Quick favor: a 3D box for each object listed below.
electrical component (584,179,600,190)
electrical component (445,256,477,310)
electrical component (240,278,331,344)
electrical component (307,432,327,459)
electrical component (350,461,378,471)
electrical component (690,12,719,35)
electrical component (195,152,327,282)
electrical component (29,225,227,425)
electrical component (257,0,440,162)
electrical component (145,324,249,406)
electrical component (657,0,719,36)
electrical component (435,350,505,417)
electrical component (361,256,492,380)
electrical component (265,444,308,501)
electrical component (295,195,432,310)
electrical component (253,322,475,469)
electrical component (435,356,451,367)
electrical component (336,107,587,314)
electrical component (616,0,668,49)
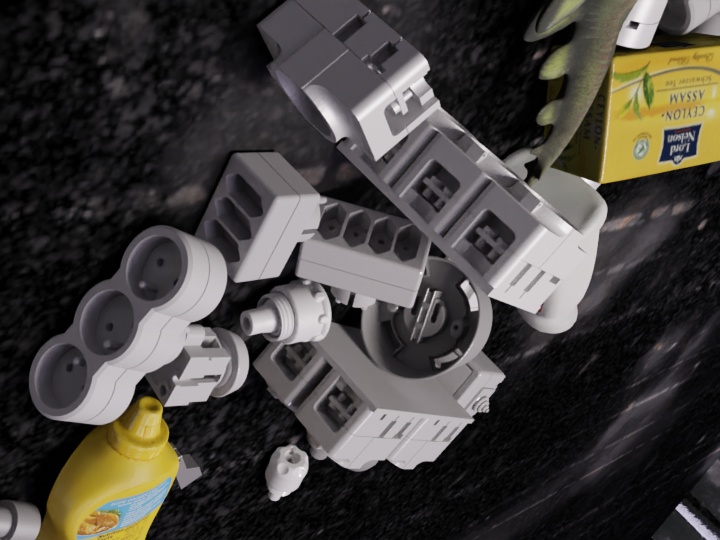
[{"bbox_3d":[0.196,-0.094,0.931,0.055,0.045,0.045,-50,152,12],"label":"electrical component"},{"bbox_3d":[0.085,0.018,0.938,0.081,0.042,0.063,2,126,-57],"label":"electrical component"},{"bbox_3d":[-0.055,0.032,0.768,0.062,0.048,0.048,-11,139,-36],"label":"electrical component"},{"bbox_3d":[-0.028,0.144,0.962,0.043,0.043,0.062,-18,145,-41],"label":"electrical component"},{"bbox_3d":[-0.008,0.167,1.020,0.043,0.043,0.062,-46,152,3],"label":"electrical component"},{"bbox_3d":[0.299,-0.222,0.896,0.040,0.040,0.078,-28,148,-29],"label":"electrical component"},{"bbox_3d":[-0.051,-0.035,0.673,0.077,0.047,0.065,-9,137,-49],"label":"electrical component"},{"bbox_3d":[-0.132,0.038,0.659,0.138,0.052,0.074,-48,153,9],"label":"electrical component"},{"bbox_3d":[-0.010,-0.107,0.581,0.056,0.089,0.050,-41,153,-6],"label":"electrical component"},{"bbox_3d":[-0.110,0.063,0.734,0.055,0.048,0.066,3,127,-46],"label":"electrical component"},{"bbox_3d":[0.262,-0.245,0.799,0.074,0.052,0.138,-35,152,-18],"label":"electrical component"},{"bbox_3d":[0.081,0.095,0.982,0.061,0.096,0.061,-52,150,15],"label":"electrical component"},{"bbox_3d":[0.056,0.038,0.868,0.099,0.099,0.064,-52,158,15],"label":"electrical component"},{"bbox_3d":[-0.070,0.187,0.975,0.035,0.035,0.061,-19,146,-40],"label":"electrical component"},{"bbox_3d":[0.000,0.000,0.743,0.075,0.083,0.047,104,2,-46],"label":"electrical component"},{"bbox_3d":[0.004,0.103,0.879,0.060,0.105,0.186,-50,152,11],"label":"electrical component"},{"bbox_3d":[0.057,0.063,0.943,0.035,0.061,0.035,-33,151,-21],"label":"electrical component"},{"bbox_3d":[0.070,-0.049,0.705,0.061,0.150,0.089,-50,153,12],"label":"electrical component"},{"bbox_3d":[0.194,-0.194,0.777,0.055,0.055,0.047,-18,140,-41],"label":"electrical component"}]
